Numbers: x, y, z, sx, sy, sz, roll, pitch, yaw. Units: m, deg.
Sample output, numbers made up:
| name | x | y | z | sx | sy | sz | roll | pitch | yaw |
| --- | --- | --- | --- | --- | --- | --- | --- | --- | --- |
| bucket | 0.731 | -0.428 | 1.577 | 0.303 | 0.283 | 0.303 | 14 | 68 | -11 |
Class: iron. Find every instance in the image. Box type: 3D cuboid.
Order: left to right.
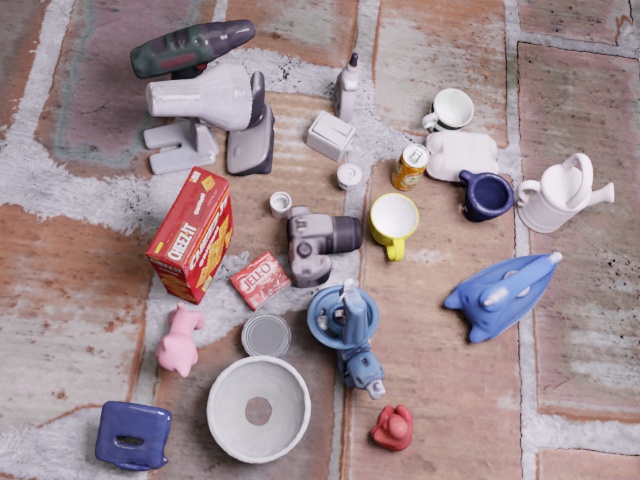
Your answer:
| name | x | y | z | sx | sy | sz | roll | pitch | yaw |
| --- | --- | --- | --- | --- | --- | --- | --- | --- | --- |
| iron | 0.362 | 0.076 | 1.045 | 0.259 | 0.141 | 0.118 | -31 | 75 | -17 |

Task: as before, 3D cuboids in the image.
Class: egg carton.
| name | x | y | z | sx | sy | sz | roll | pitch | yaw |
| --- | --- | --- | --- | --- | --- | --- | --- | --- | --- |
| egg carton | 0.288 | -0.166 | 1.168 | 0.150 | 0.069 | 0.107 | 4 | 69 | -5 |

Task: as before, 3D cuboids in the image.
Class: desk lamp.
| name | x | y | z | sx | sy | sz | roll | pitch | yaw |
| --- | --- | --- | --- | --- | --- | --- | --- | --- | --- |
| desk lamp | -0.228 | -0.224 | 1.049 | 0.203 | 0.213 | 0.118 | -15 | 71 | -12 |

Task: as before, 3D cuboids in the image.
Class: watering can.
| name | x | y | z | sx | sy | sz | roll | pitch | yaw |
| --- | --- | --- | --- | --- | --- | --- | --- | --- | --- |
| watering can | 0.471 | -0.096 | 1.096 | 0.173 | 0.194 | 0.101 | -14 | 71 | -12 |

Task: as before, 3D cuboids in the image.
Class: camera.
| name | x | y | z | sx | sy | sz | roll | pitch | yaw |
| --- | --- | --- | --- | --- | --- | --- | --- | --- | --- |
| camera | 0.010 | 0.004 | 1.051 | 0.137 | 0.101 | 0.143 | -4 | 70 | -8 |

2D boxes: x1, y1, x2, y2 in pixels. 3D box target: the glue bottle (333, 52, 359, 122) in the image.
| name | x | y | z | sx | sy | sz | roll | pitch | yaw |
| --- | --- | --- | --- | --- | --- | --- | --- | --- | --- |
| glue bottle | 0.057 | -0.312 | 1.139 | 0.037 | 0.173 | 0.078 | -5 | 70 | -8 |

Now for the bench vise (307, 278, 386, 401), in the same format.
| name | x | y | z | sx | sy | sz | roll | pitch | yaw |
| --- | --- | --- | --- | --- | --- | --- | --- | --- | --- |
| bench vise | 0.065 | 0.148 | 0.939 | 0.122 | 0.219 | 0.207 | -39 | 78 | -18 |

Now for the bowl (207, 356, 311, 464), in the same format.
| name | x | y | z | sx | sy | sz | roll | pitch | yaw |
| --- | --- | --- | --- | --- | --- | --- | --- | --- | --- |
| bowl | -0.101 | 0.279 | 0.946 | 0.167 | 0.074 | 0.167 | 2 | 69 | -6 |

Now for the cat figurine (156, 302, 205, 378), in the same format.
| name | x | y | z | sx | sy | sz | roll | pitch | yaw |
| --- | --- | --- | --- | --- | --- | --- | --- | --- | --- |
| cat figurine | -0.234 | 0.166 | 0.950 | 0.067 | 0.117 | 0.128 | 4 | 69 | -5 |

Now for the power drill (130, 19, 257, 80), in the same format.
| name | x | y | z | sx | sy | sz | roll | pitch | yaw |
| --- | --- | --- | --- | --- | --- | --- | --- | --- | --- |
| power drill | -0.233 | -0.327 | 1.091 | 0.230 | 0.208 | 0.075 | -15 | 71 | -12 |

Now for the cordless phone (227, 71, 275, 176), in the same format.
| name | x | y | z | sx | sy | sz | roll | pitch | yaw |
| --- | --- | --- | --- | --- | --- | --- | --- | --- | --- |
| cordless phone | -0.129 | -0.215 | 1.073 | 0.094 | 0.185 | 0.147 | 0 | 69 | -6 |

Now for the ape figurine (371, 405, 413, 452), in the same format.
| name | x | y | z | sx | sy | sz | roll | pitch | yaw |
| --- | --- | --- | --- | --- | --- | --- | --- | --- | --- |
| ape figurine | 0.125 | 0.313 | 0.952 | 0.078 | 0.092 | 0.076 | -19 | 72 | -13 |

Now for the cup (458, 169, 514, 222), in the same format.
| name | x | y | z | sx | sy | sz | roll | pitch | yaw |
| --- | --- | --- | --- | --- | --- | --- | --- | --- | --- |
| cup | 0.309 | -0.082 | 1.124 | 0.117 | 0.095 | 0.092 | 41 | 70 | 9 |

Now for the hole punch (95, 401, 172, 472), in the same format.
| name | x | y | z | sx | sy | sz | roll | pitch | yaw |
| --- | --- | --- | --- | --- | --- | --- | --- | --- | --- |
| hole punch | -0.292 | 0.309 | 0.902 | 0.108 | 0.091 | 0.101 | 9 | 68 | -3 |
